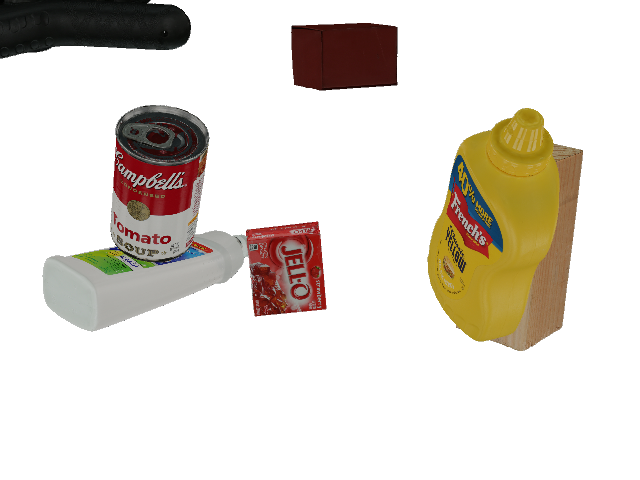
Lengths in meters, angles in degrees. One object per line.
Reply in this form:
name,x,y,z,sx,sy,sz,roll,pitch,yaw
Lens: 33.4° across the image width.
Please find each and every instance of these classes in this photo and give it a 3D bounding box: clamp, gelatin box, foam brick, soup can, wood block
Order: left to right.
clamp,-0.165,-0.134,0.628,0.171,0.039,0.120,-3,22,-9
soup can,-0.124,-0.042,0.807,0.068,0.102,0.068,8,42,-7
gelatin box,-0.034,0.029,1.056,0.073,0.089,0.030,-5,27,-3
foam brick,0.021,-0.158,0.913,0.078,0.051,0.053,-8,18,-28
wood block,0.214,0.001,1.153,0.090,0.206,0.090,19,26,37

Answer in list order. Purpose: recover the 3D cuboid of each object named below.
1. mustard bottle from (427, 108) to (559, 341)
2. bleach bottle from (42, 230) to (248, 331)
mustard bottle,0.121,-0.018,0.731,0.058,0.096,0.192,-11,-35,-14
bleach bottle,-0.184,0.032,1.223,0.103,0.068,0.250,24,28,37
